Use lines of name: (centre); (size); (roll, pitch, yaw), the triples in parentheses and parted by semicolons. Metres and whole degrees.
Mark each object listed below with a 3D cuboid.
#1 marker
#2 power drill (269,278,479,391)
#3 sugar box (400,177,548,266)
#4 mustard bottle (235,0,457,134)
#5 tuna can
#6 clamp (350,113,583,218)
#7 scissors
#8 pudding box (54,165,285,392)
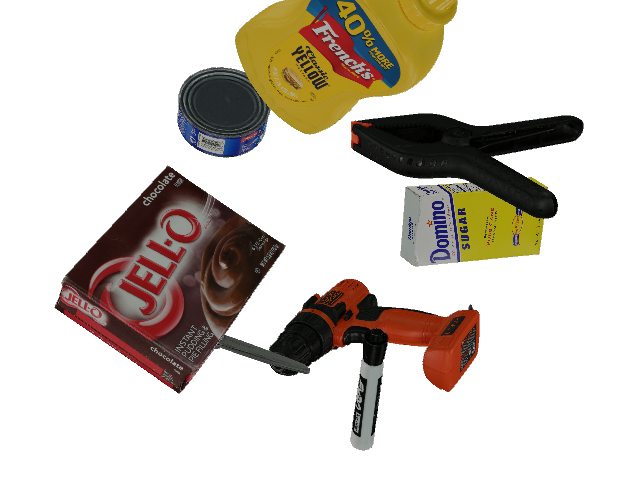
marker: (0.038, 0.115, 0.825); (0.020, 0.121, 0.020); (3, 38, -3)
power drill: (0.059, 0.102, 1.110); (0.188, 0.057, 0.184); (11, 28, 25)
sugar box: (0.188, -0.023, 1.305); (0.176, 0.093, 0.048); (-7, 23, -21)
mustard bottle: (0.027, -0.140, 0.724); (0.192, 0.096, 0.058); (-18, 23, 51)
tuna can: (-0.091, -0.120, 0.998); (0.086, 0.086, 0.034); (0, -35, -12)
clamp: (0.132, -0.085, 0.965); (0.210, 0.036, 0.164); (14, 35, 23)
scissors: (-0.102, 0.078, 0.986); (0.202, 0.016, 0.096); (9, 29, 4)
pudding box: (-0.087, 0.021, 0.631); (0.090, 0.113, 0.039); (35, -43, 0)
